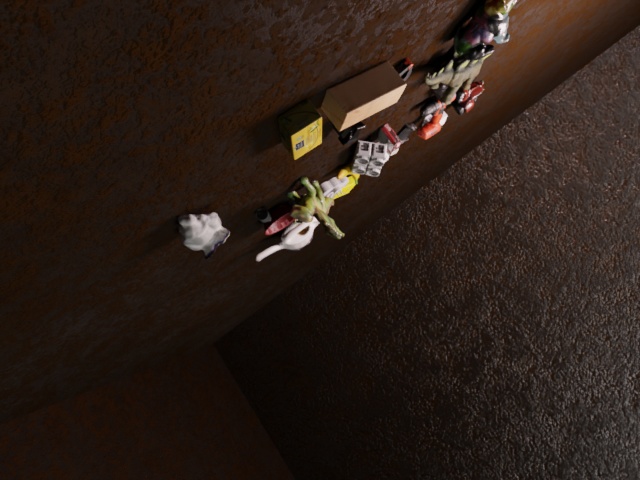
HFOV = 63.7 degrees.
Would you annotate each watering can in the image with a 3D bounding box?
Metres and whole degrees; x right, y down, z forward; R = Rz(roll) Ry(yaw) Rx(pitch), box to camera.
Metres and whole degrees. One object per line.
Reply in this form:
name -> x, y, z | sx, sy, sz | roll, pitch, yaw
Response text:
watering can -> -0.136, -0.002, 2.293 | 0.349, 0.105, 0.222 | -34, 171, -7

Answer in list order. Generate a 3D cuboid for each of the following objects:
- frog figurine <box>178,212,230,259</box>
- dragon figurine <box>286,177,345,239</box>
frog figurine -> -0.362, -0.035, 1.517 | 0.136, 0.126, 0.157 | -31, 135, 23
dragon figurine -> 0.006, -0.094, 1.877 | 0.121, 0.246, 0.409 | -40, 155, 22
